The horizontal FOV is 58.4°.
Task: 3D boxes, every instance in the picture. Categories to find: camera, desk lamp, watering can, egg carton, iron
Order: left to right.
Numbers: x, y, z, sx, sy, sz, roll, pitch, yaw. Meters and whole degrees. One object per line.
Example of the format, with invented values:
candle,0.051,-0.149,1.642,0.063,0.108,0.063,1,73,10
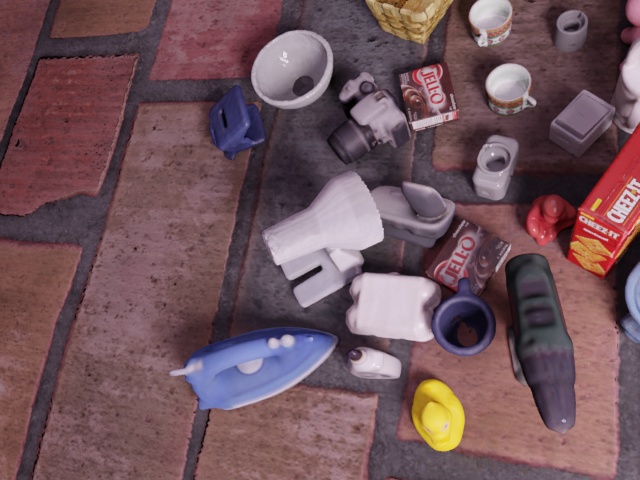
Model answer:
iron,-0.107,0.189,0.925,0.258,0.142,0.118,-21,66,10
desk lamp,0.008,0.003,0.912,0.203,0.214,0.117,-31,65,6
camera,0.071,-0.214,1.030,0.137,0.101,0.143,-37,64,3
egg carton,0.118,0.106,0.921,0.150,0.069,0.107,2,72,19
watering can,0.500,-0.252,0.851,0.100,0.194,0.173,3,72,19

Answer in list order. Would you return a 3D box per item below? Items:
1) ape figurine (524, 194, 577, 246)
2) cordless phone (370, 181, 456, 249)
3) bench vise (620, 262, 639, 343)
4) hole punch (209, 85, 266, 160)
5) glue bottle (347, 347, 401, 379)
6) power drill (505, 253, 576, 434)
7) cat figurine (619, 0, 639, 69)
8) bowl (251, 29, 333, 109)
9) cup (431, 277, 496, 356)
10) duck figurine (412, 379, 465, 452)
ape figurine,0.355,-0.041,0.882,0.077,0.092,0.076,-3,71,17
cordless phone,0.133,-0.065,0.911,0.147,0.185,0.094,13,76,22
bench vise,0.482,0.035,0.743,0.121,0.220,0.207,27,82,25
hole punch,-0.172,-0.230,1.120,0.101,0.091,0.108,-22,66,10
glue bottle,0.070,0.181,0.853,0.078,0.173,0.037,-1,71,18
power drill,0.297,0.142,0.772,0.075,0.209,0.229,-11,69,15
cat figurine,0.525,-0.348,0.919,0.067,0.118,0.128,1,72,19
bowl,-0.045,-0.320,1.119,0.167,0.075,0.167,-6,70,16
cup,0.220,0.122,0.868,0.091,0.095,0.118,-2,71,18
duck figurine,0.170,0.256,0.842,0.077,0.086,0.104,-16,67,12
